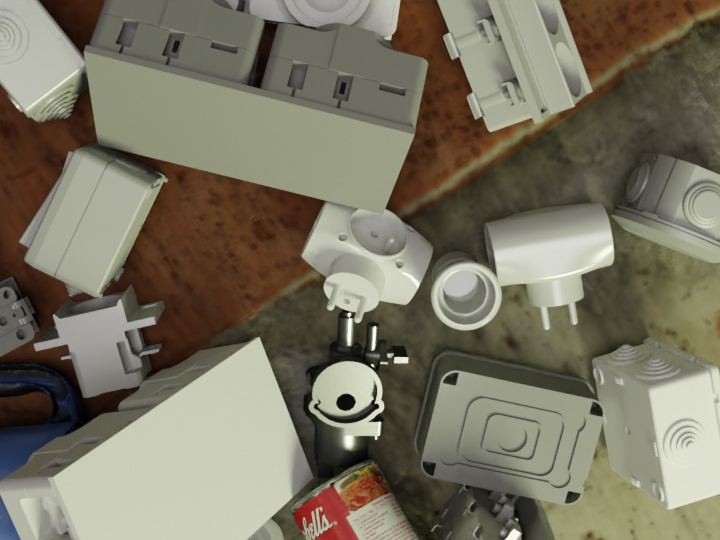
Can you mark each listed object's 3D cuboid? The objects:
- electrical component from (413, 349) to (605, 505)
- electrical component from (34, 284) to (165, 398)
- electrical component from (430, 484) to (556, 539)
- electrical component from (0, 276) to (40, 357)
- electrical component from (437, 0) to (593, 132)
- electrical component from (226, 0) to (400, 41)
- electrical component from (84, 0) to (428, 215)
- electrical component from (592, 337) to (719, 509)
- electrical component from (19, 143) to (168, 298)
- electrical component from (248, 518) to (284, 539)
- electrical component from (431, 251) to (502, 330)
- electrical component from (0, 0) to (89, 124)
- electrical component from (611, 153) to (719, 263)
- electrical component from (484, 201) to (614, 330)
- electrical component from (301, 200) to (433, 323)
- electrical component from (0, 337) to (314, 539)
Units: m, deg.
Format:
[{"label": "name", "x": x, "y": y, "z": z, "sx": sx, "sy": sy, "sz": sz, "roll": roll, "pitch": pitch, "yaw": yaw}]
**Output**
[{"label": "electrical component", "x": 0.098, "y": 0.104, "z": 0.725, "sx": 0.113, "sy": 0.057, "sz": 0.078, "roll": 12, "pitch": 100, "yaw": -3}, {"label": "electrical component", "x": -0.169, "y": 0.049, "z": 0.718, "sx": 0.081, "sy": 0.042, "sz": 0.063, "roll": -12, "pitch": 102, "yaw": 2}, {"label": "electrical component", "x": 0.087, "y": 0.184, "z": 0.708, "sx": 0.063, "sy": 0.121, "sz": 0.078, "roll": 33, "pitch": 98, "yaw": -4}, {"label": "electrical component", "x": -0.247, "y": 0.038, "z": 0.696, "sx": 0.081, "sy": 0.064, "sz": 0.042, "roll": -33, "pitch": 103, "yaw": -37}, {"label": "electrical component", "x": 0.089, "y": -0.153, "z": 0.668, "sx": 0.063, "sy": 0.079, "sz": 0.121, "roll": -17, "pitch": 102, "yaw": 32}, {"label": "electrical component", "x": -0.064, "y": -0.208, "z": 0.660, "sx": 0.186, "sy": 0.060, "sz": 0.105, "roll": 7, "pitch": 101, "yaw": -2}, {"label": "electrical component", "x": -0.062, "y": -0.104, "z": 0.649, "sx": 0.186, "sy": 0.105, "sz": 0.060, "roll": 14, "pitch": 67, "yaw": -4}, {"label": "electrical component", "x": 0.197, "y": 0.100, "z": 0.706, "sx": 0.048, "sy": 0.100, "sz": 0.099, "roll": -14, "pitch": 101, "yaw": -11}, {"label": "electrical component", "x": -0.175, "y": -0.029, "z": 0.692, "sx": 0.061, "sy": 0.061, "sz": 0.096, "roll": 27, "pitch": 99, "yaw": -6}, {"label": "electrical component", "x": -0.101, "y": 0.213, "z": 0.720, "sx": 0.108, "sy": 0.108, "sz": 0.060, "roll": -7, "pitch": 107, "yaw": 0}, {"label": "electrical component", "x": 0.066, "y": 0.010, "z": 0.702, "sx": 0.044, "sy": 0.065, "sz": 0.044, "roll": 0, "pitch": 102, "yaw": -1}, {"label": "electrical component", "x": -0.207, "y": -0.138, "z": 0.653, "sx": 0.048, "sy": 0.100, "sz": 0.099, "roll": -39, "pitch": 99, "yaw": -6}, {"label": "electrical component", "x": 0.207, "y": -0.039, "z": 0.689, "sx": 0.080, "sy": 0.080, "sz": 0.051, "roll": 21, "pitch": 95, "yaw": -5}, {"label": "electrical component", "x": 0.127, "y": 0.000, "z": 0.712, "sx": 0.077, "sy": 0.043, "sz": 0.079, "roll": -11, "pitch": 101, "yaw": 1}, {"label": "electrical component", "x": 0.000, "y": 0.000, "z": 0.696, "sx": 0.077, "sy": 0.079, "sz": 0.044, "roll": 25, "pitch": 139, "yaw": -5}, {"label": "electrical component", "x": -0.120, "y": 0.130, "z": 0.664, "sx": 0.060, "sy": 0.186, "sz": 0.105, "roll": -12, "pitch": 104, "yaw": 36}]
